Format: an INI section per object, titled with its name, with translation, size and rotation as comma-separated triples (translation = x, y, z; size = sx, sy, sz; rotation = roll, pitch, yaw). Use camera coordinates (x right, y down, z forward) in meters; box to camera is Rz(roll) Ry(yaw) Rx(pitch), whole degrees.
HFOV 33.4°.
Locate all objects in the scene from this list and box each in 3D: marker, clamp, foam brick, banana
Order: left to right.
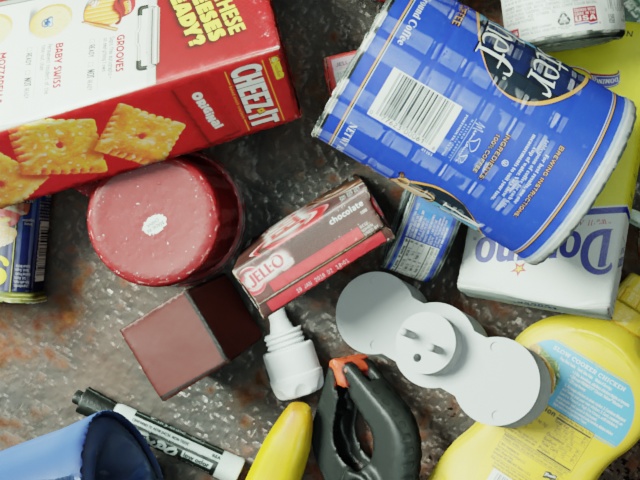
[marker]
translation = -0.108, 0.128, 0.705
size = 0.121, 0.020, 0.020
rotation = 25, 93, 1
[foam brick]
translation = -0.078, 0.059, 0.668
size = 0.053, 0.078, 0.051
rotation = -32, 89, 13
[banana]
translation = -0.049, 0.198, 0.674
size = 0.037, 0.070, 0.197
rotation = 25, 72, 3
[clamp]
translation = 0.043, 0.158, 0.669
size = 0.120, 0.039, 0.171
rotation = -4, 93, 34

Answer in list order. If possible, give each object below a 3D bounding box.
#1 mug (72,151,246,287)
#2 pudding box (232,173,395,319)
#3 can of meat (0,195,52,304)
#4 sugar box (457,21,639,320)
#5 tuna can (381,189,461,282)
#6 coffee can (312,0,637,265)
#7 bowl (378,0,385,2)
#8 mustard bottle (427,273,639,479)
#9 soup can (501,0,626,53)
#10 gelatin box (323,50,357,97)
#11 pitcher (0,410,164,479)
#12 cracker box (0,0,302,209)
[mug]
translation = -0.107, -0.019, 0.667
size = 0.117, 0.081, 0.093
rotation = 28, 93, 1
[pudding box]
translation = -0.004, 0.001, 0.647
size = 0.090, 0.113, 0.039
rotation = -31, 95, 3
[can of meat]
translation = -0.225, -0.006, 0.685
size = 0.102, 0.057, 0.084
rotation = 5, 90, 2
[sugar box]
translation = 0.146, -0.046, 0.651
size = 0.093, 0.048, 0.176
rotation = 8, 81, 20
[tuna can]
translation = 0.067, -0.018, 0.658
size = 0.034, 0.086, 0.086
rotation = 20, 93, 0
[coffee can]
translation = 0.081, -0.065, 0.574
size = 0.140, 0.103, 0.103
rotation = 30, 93, -1
[bowl]
translation = 0.049, -0.224, 0.664
size = 0.162, 0.055, 0.162
rotation = 0, 92, 2
[mustard bottle]
translation = 0.153, 0.106, 0.672
size = 0.096, 0.058, 0.191
rotation = 32, 93, 15
[soup can]
translation = 0.133, -0.160, 0.603
size = 0.068, 0.068, 0.102
rotation = -7, 95, 2
[gelatin box]
translation = 0.048, -0.104, 0.661
size = 0.089, 0.073, 0.030
rotation = -13, 93, 2
[pitcher]
translation = -0.220, 0.198, 0.647
size = 0.243, 0.145, 0.149
rotation = -19, 111, 9
[cracker box]
translation = -0.132, -0.119, 0.635
size = 0.213, 0.072, 0.164
rotation = -16, 57, 3
